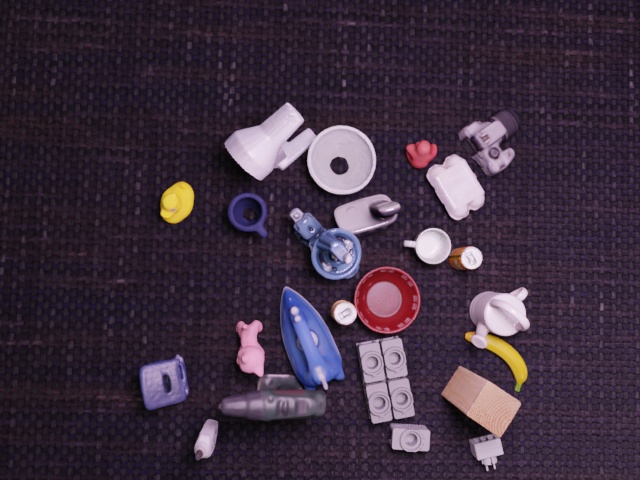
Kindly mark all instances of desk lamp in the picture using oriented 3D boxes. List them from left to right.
[{"bbox_3d":[-0.109,-0.231,1.324,0.203,0.213,0.118,-42,89,-4],"label":"desk lamp"}]

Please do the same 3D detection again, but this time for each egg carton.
[{"bbox_3d":[0.336,-0.131,1.415,0.107,0.069,0.150,-32,89,-4],"label":"egg carton"}]

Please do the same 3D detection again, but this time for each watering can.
[{"bbox_3d":[0.424,0.181,1.340,0.101,0.194,0.173,23,86,-1],"label":"watering can"}]

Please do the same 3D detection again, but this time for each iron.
[{"bbox_3d":[-0.033,0.230,1.338,0.118,0.141,0.258,-24,88,-4],"label":"iron"}]

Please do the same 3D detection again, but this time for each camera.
[{"bbox_3d":[0.438,-0.252,1.412,0.137,0.100,0.143,-36,89,-4],"label":"camera"}]

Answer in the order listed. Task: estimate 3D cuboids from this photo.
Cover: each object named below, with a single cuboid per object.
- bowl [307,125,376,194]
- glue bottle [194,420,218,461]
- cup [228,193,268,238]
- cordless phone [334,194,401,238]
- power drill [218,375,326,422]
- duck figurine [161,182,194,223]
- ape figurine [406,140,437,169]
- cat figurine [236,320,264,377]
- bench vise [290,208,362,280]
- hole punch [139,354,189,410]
[{"bbox_3d":[0.050,-0.190,1.400,0.167,0.074,0.167,0,87,-3],"label":"bowl"},{"bbox_3d":[-0.262,0.465,1.296,0.037,0.173,0.078,11,86,-2],"label":"glue bottle"},{"bbox_3d":[-0.162,-0.052,1.370,0.092,0.095,0.118,-38,89,-4],"label":"cup"},{"bbox_3d":[0.113,-0.061,1.341,0.147,0.185,0.094,-20,88,-4],"label":"cordless phone"},{"bbox_3d":[-0.103,0.360,1.293,0.229,0.208,0.076,1,87,-3],"label":"power drill"},{"bbox_3d":[-0.347,-0.093,1.367,0.077,0.086,0.104,27,86,-1],"label":"duck figurine"},{"bbox_3d":[0.250,-0.218,1.404,0.078,0.092,0.076,20,86,-2],"label":"ape figurine"},{"bbox_3d":[-0.165,0.256,1.341,0.067,0.117,0.128,-8,87,-3],"label":"cat figurine"},{"bbox_3d":[0.007,0.015,1.313,0.207,0.219,0.121,27,86,-1],"label":"bench vise"},{"bbox_3d":[-0.363,0.332,1.339,0.101,0.091,0.109,-11,87,-3],"label":"hole punch"}]
